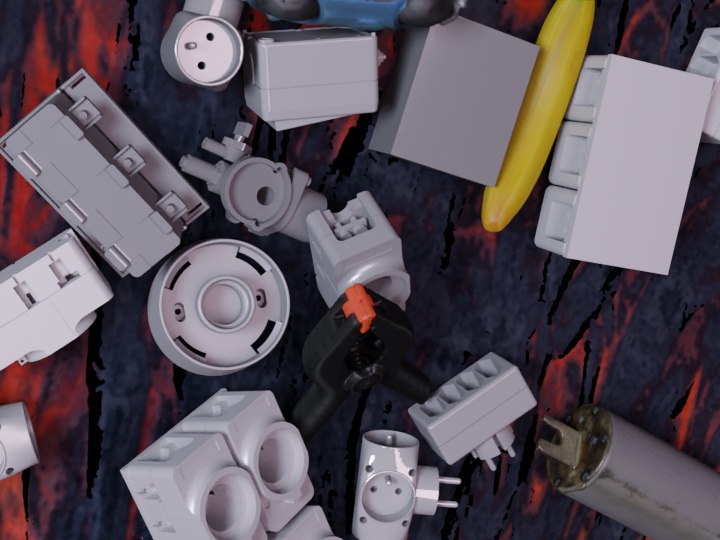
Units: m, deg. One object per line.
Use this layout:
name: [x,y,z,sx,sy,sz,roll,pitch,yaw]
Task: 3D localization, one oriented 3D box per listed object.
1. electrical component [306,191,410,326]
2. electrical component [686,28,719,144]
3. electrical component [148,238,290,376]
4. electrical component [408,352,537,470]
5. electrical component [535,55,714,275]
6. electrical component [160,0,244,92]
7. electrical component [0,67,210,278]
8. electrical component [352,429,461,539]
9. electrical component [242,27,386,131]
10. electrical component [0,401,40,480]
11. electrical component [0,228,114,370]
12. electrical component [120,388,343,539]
electrical component: [0.000,0.000,0.750,0.050,0.055,0.089,-23,145,-12]
electrical component: [0.296,-0.137,0.844,0.076,0.047,0.083,22,94,-19]
electrical component: [-0.098,0.026,0.757,0.099,0.064,0.099,1,87,-15]
electrical component: [0.095,0.120,0.831,0.083,0.047,0.075,-33,108,-9]
electrical component: [0.197,-0.080,0.816,0.089,0.062,0.150,9,98,-19]
electrical component: [-0.099,-0.159,0.701,0.043,0.077,0.079,16,95,-19]
electrical component: [-0.169,-0.058,0.701,0.079,0.063,0.121,-38,110,9]
electrical component: [0.037,0.167,0.819,0.079,0.044,0.077,6,99,-5]
electrical component: [-0.028,-0.133,0.734,0.096,0.061,0.061,-7,111,-16]
electrical component: [-0.263,0.103,0.717,0.077,0.044,0.079,-15,105,-14]
electrical component: [-0.214,0.022,0.714,0.089,0.050,0.055,-34,108,-9]
electrical component: [-0.075,0.190,0.757,0.105,0.060,0.186,-38,114,-45]
